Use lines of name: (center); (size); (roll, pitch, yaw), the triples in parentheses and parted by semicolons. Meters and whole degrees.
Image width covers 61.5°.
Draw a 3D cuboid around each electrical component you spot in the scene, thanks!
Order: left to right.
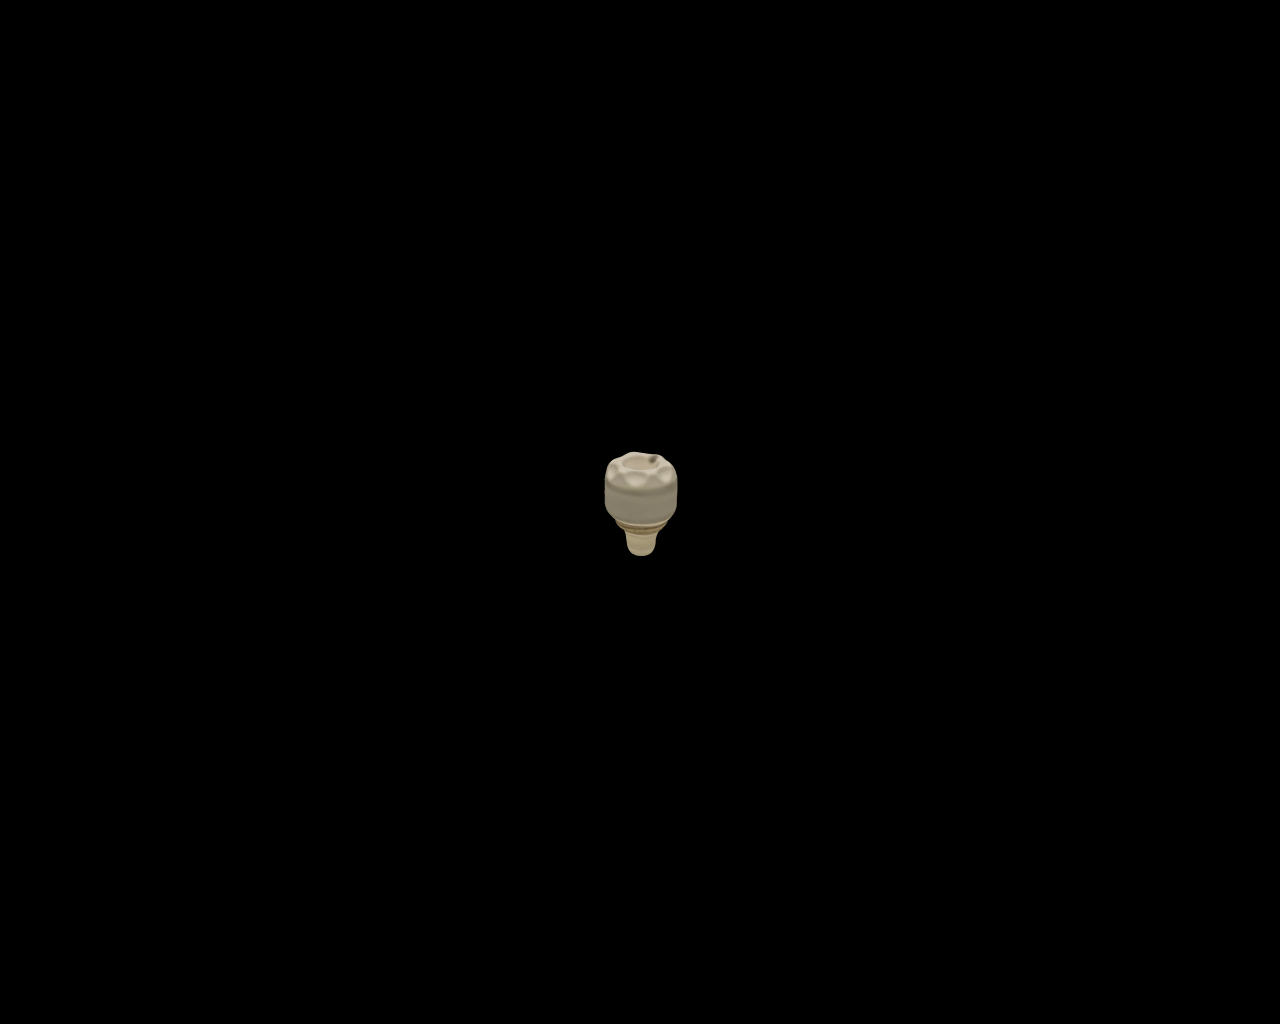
electrical component: (0.001, -0.003, 0.650); (0.043, 0.062, 0.043); (0, 24, 0)
